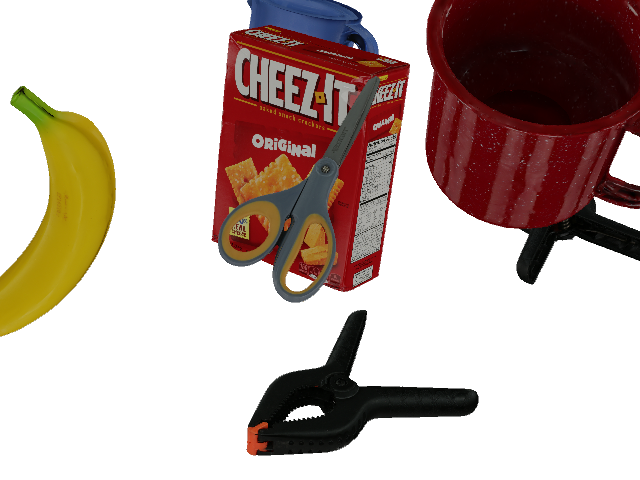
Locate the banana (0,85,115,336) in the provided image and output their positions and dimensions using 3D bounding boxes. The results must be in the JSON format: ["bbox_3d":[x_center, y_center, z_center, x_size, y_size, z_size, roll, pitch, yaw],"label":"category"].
[{"bbox_3d":[-0.162,-0.006,0.630,0.069,0.198,0.037,18,36,-10],"label":"banana"}]

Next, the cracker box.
[{"bbox_3d":[-0.016,-0.077,1.003,0.164,0.214,0.071,21,28,30],"label":"cracker box"}]

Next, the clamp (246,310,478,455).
[{"bbox_3d":[0.027,0.143,0.956,0.165,0.036,0.209,29,40,34],"label":"clamp"}]

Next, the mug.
[{"bbox_3d":[0.097,-0.052,0.442,0.117,0.093,0.081,31,-26,17],"label":"mug"}]

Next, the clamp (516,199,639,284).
[{"bbox_3d":[0.233,-0.018,0.987,0.120,0.039,0.171,-2,33,3],"label":"clamp"}]

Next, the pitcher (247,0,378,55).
[{"bbox_3d":[-0.029,-0.172,1.296,0.144,0.243,0.149,6,24,-15],"label":"pitcher"}]

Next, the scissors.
[{"bbox_3d":[-0.017,-0.048,0.807,0.096,0.201,0.016,10,-26,3],"label":"scissors"}]
